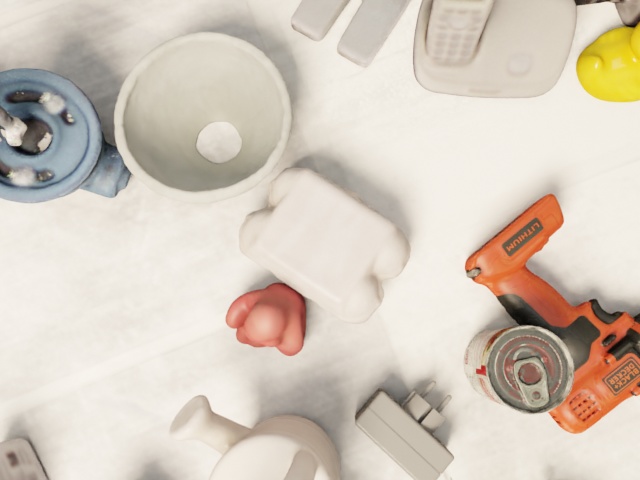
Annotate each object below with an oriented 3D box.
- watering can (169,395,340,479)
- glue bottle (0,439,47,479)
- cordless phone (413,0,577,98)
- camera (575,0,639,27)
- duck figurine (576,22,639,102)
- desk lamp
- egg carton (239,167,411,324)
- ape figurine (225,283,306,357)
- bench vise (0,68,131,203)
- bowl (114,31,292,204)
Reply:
[{"bbox_3d":[-0.044,0.195,0.441,0.172,0.194,0.101,22,82,7],"label":"watering can"},{"bbox_3d":[-0.282,0.211,0.460,0.037,0.173,0.078,-29,80,-2],"label":"glue bottle"},{"bbox_3d":[0.161,-0.203,0.506,0.147,0.185,0.094,2,80,3],"label":"cordless phone"},{"bbox_3d":[0.280,-0.290,0.558,0.136,0.101,0.143,-7,80,2],"label":"camera"},{"bbox_3d":[0.306,-0.181,0.545,0.104,0.086,0.077,-14,79,0],"label":"duck figurine"},{"bbox_3d":[0.058,-0.301,0.513,0.118,0.213,0.203,29,83,8],"label":"desk lamp"},{"bbox_3d":[0.005,0.002,0.536,0.150,0.069,0.107,32,83,8],"label":"egg carton"},{"bbox_3d":[-0.046,0.073,0.514,0.076,0.092,0.077,-44,81,-5],"label":"ape figurine"},{"bbox_3d":[-0.294,-0.095,0.491,0.207,0.220,0.121,-1,80,3],"label":"bench vise"},{"bbox_3d":[-0.107,-0.109,0.558,0.167,0.075,0.167,0,80,3],"label":"bowl"}]
